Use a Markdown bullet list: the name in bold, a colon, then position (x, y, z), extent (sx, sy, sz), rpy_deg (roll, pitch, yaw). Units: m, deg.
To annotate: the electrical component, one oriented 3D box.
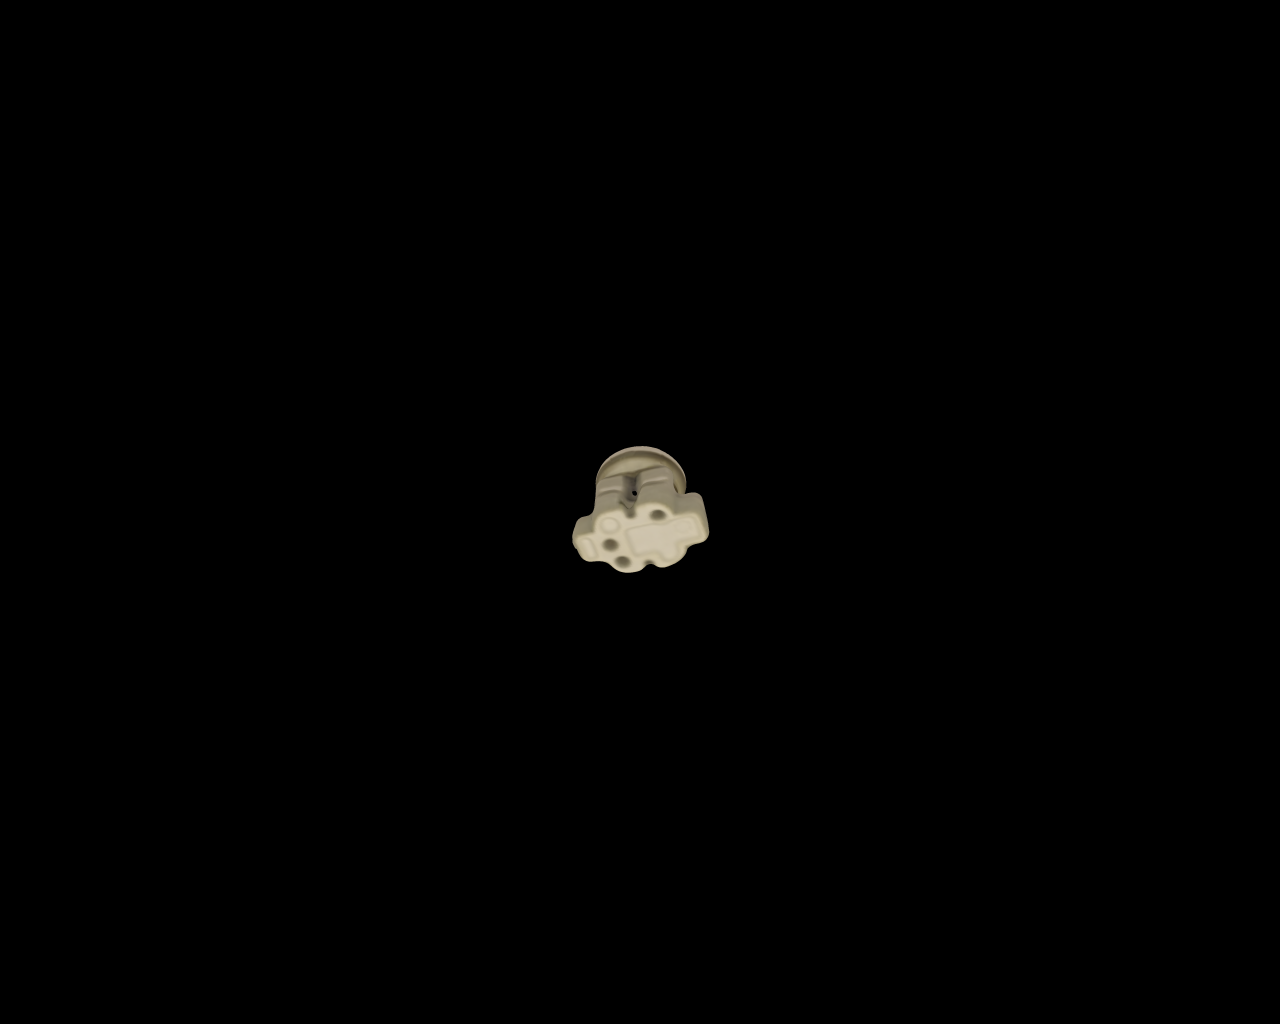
- **electrical component**: position (0.001, -0.003, 0.650), extent (0.078, 0.058, 0.057), rpy_deg (-12, 40, 10)
